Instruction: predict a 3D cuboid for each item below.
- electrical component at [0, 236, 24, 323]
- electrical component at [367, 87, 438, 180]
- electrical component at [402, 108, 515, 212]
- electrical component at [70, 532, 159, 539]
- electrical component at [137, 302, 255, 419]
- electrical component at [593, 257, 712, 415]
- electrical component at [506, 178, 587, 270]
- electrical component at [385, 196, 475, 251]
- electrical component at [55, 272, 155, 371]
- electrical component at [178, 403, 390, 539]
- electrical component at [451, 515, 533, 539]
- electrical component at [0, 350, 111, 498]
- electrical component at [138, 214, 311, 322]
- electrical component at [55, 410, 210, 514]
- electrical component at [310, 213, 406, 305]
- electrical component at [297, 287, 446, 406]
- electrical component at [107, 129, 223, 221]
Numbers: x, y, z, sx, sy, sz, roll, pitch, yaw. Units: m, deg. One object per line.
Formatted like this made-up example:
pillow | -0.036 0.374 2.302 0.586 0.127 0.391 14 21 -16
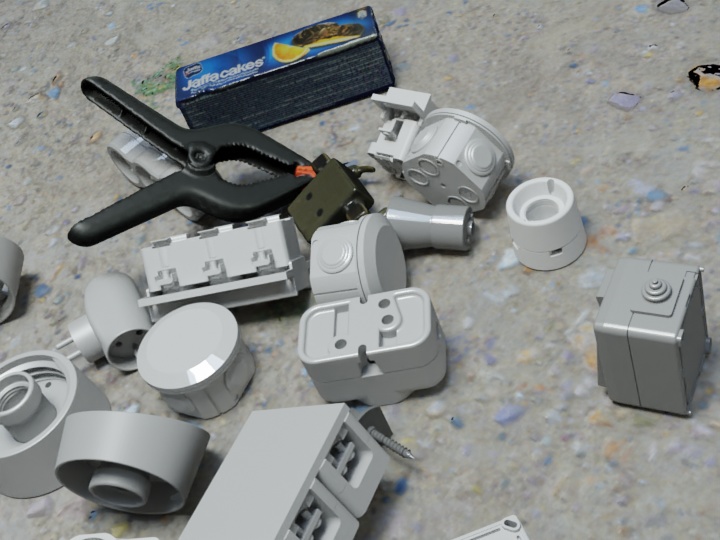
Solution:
electrical component | -0.343 0.007 0.929 0.099 0.099 0.064 -17 51 7
electrical component | 0.040 -0.112 0.900 0.042 0.081 0.063 17 80 35
electrical component | 0.077 -0.085 0.852 0.080 0.080 0.051 16 62 33
electrical component | -0.212 0.233 0.683 0.186 0.060 0.105 -8 46 15
electrical component | -0.122 0.068 0.809 0.080 0.051 0.080 -12 45 12
electrical component | 0.182 0.037 0.679 0.061 0.096 0.061 8 52 29
electrical component | 0.138 -0.036 0.801 0.055 0.047 0.055 -12 45 12
electrical component | 0.057 -0.034 0.839 0.065 0.044 0.044 5 51 20
electrical component | -0.208 0.049 0.868 0.079 0.043 0.077 -30 45 -5
electrical component | -0.053 0.163 0.668 0.089 0.061 0.150 -11 38 42
electrical component | 0.073 0.190 0.611 0.096 0.061 0.061 -20 44 -6
electrical component | -0.252 0.110 0.816 0.108 0.060 0.108 -12 45 12
electrical component | -0.108 -0.003 0.852 0.121 0.063 0.079 -11 5 13
electrical component | -0.157 0.126 0.739 0.099 0.099 0.064 -3 54 20
electrical component | 0.000 0.000 0.803 0.051 0.080 0.080 -8 46 23
electrical component | 0.011 0.056 0.759 0.095 0.059 0.053 -11 46 13
electrical component | -0.165 -0.103 0.987 0.074 0.052 0.138 -43 48 -19
